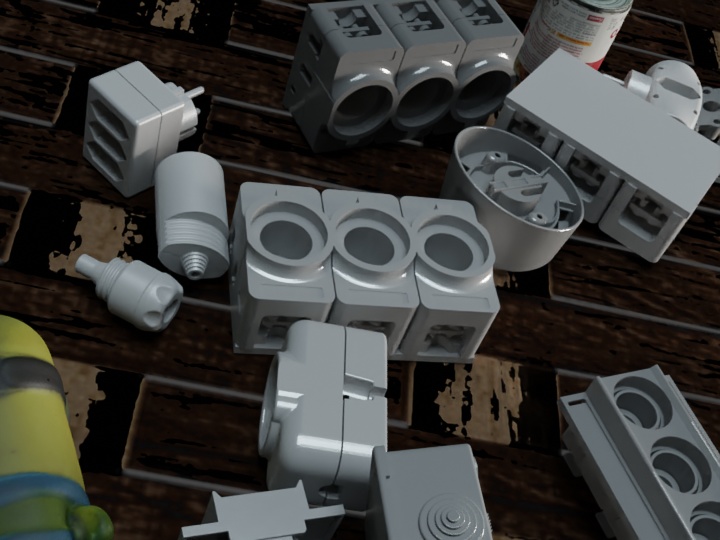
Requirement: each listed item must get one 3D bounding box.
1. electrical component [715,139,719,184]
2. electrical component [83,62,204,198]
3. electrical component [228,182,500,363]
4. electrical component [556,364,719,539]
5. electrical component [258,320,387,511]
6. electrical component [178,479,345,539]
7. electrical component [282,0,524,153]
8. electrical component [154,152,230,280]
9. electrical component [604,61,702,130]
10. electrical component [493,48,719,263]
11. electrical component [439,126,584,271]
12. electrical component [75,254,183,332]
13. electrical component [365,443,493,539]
[{"bbox_3d":[0.317,-0.086,0.850,0.081,0.042,0.063,16,45,-5],"label":"electrical component"},{"bbox_3d":[-0.130,-0.096,0.686,0.047,0.065,0.077,43,50,19],"label":"electrical component"},{"bbox_3d":[0.000,0.000,0.650,0.150,0.061,0.089,4,49,-16],"label":"electrical component"},{"bbox_3d":[0.165,0.123,0.598,0.079,0.063,0.121,-8,53,-25],"label":"electrical component"},{"bbox_3d":[-0.021,0.077,0.580,0.059,0.053,0.095,10,47,-10],"label":"electrical component"},{"bbox_3d":[-0.047,0.142,0.522,0.081,0.042,0.063,-4,55,-21],"label":"electrical component"},{"bbox_3d":[0.032,-0.140,0.765,0.150,0.089,0.061,-12,55,-28],"label":"electrical component"},{"bbox_3d":[-0.102,-0.028,0.652,0.043,0.043,0.081,3,49,-17],"label":"electrical component"},{"bbox_3d":[0.229,-0.136,0.862,0.079,0.043,0.077,22,47,1],"label":"electrical component"},{"bbox_3d":[0.177,-0.082,0.784,0.150,0.061,0.089,35,48,13],"label":"electrical component"},{"bbox_3d":[0.102,-0.049,0.727,0.099,0.064,0.099,10,47,-11],"label":"electrical component"},{"bbox_3d":[-0.134,0.009,0.614,0.061,0.035,0.035,27,47,8],"label":"electrical component"},{"bbox_3d":[0.034,0.140,0.514,0.048,0.099,0.099,-5,51,-7],"label":"electrical component"}]
